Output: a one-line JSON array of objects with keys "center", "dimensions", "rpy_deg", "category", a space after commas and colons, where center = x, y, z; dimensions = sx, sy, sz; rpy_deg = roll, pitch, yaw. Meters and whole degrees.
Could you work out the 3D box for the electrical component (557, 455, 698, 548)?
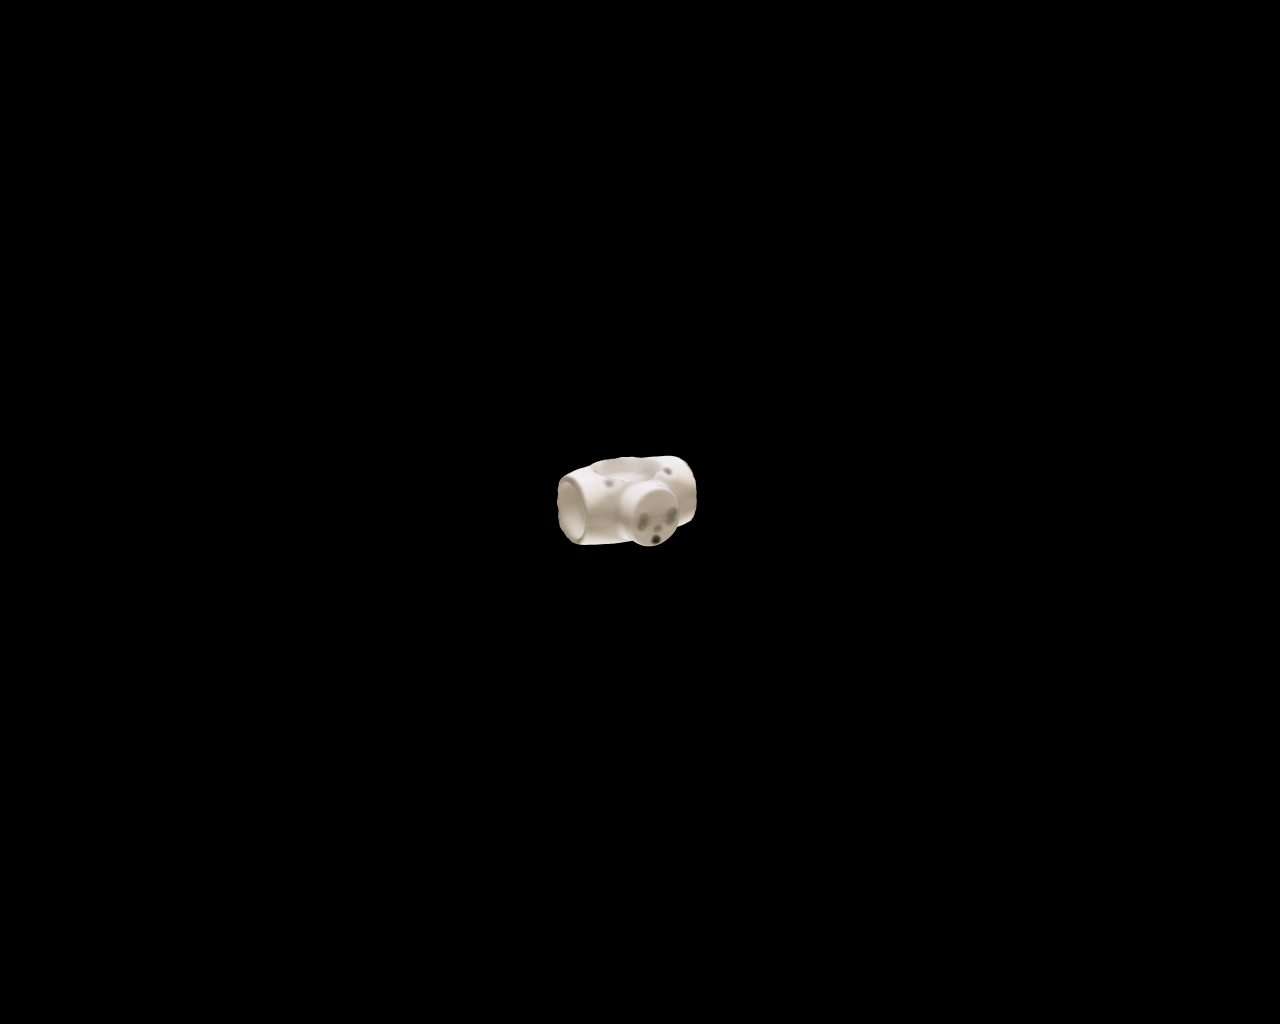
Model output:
[{"center": [0.001, -0.003, 0.650], "dimensions": [0.077, 0.044, 0.079], "rpy_deg": [-11, 23, -27], "category": "electrical component"}]
